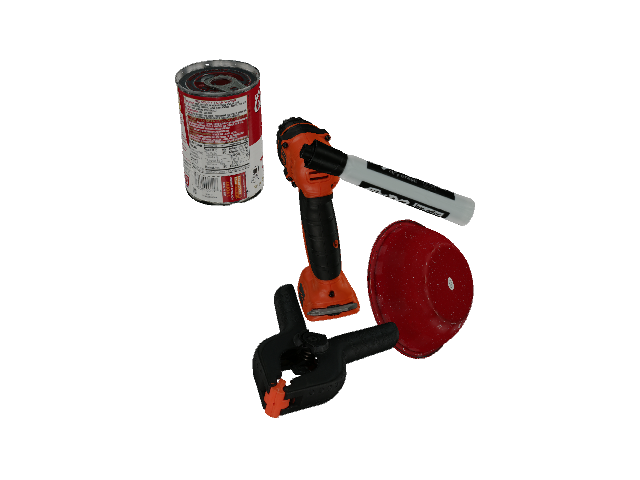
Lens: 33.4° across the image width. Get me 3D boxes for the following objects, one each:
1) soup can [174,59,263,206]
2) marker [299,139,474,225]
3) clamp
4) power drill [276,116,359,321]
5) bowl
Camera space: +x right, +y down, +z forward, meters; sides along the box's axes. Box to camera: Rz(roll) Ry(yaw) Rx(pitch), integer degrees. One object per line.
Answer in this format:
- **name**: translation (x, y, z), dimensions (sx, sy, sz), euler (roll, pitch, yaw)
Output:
- **soup can**: translation (-0.081, -0.087, 0.872), dimensions (0.068, 0.102, 0.068), euler (-1, 31, 0)
- **marker**: translation (0.043, -0.037, 0.685), dimensions (0.121, 0.020, 0.020), euler (20, -6, -17)
- **clamp**: translation (-0.016, 0.091, 0.921), dimensions (0.120, 0.039, 0.171), euler (19, 26, 23)
- **power drill**: translation (-0.008, -0.026, 1.085), dimensions (0.057, 0.187, 0.184), euler (-11, 19, -4)
- **bowl**: translation (0.125, 0.052, 1.211), dimensions (0.055, 0.162, 0.161), euler (-11, -8, 42)
